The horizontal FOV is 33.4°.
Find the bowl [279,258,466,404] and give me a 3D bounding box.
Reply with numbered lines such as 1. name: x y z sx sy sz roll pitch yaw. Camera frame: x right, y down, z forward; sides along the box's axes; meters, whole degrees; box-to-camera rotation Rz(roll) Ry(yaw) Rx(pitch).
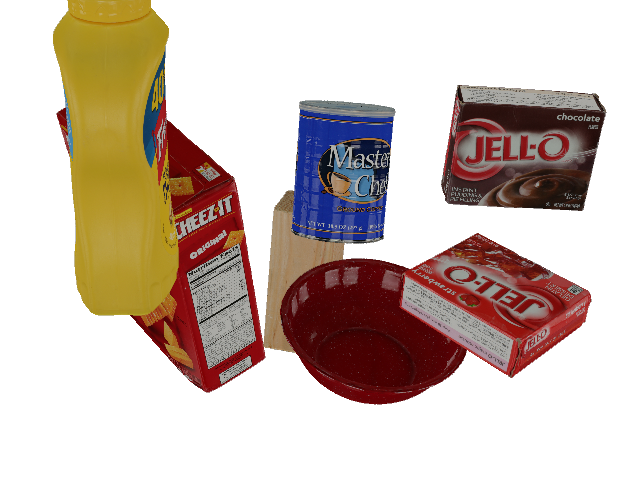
1. bowl: 0.043 0.087 0.917 0.162 0.055 0.162 6 40 -5

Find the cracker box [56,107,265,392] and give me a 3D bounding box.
1. cracker box: -0.129 0.001 0.874 0.072 0.214 0.164 -32 51 -23

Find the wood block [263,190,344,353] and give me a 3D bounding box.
1. wood block: -0.021 0.045 1.486 0.090 0.206 0.090 9 22 9

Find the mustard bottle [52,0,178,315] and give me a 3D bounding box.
1. mustard bottle: -0.107 -0.062 0.563 0.058 0.192 0.096 1 32 -2

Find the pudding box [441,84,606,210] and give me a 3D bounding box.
1. pudding box: 0.156 -0.072 0.833 0.113 0.090 0.039 2 35 -3

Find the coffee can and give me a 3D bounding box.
1. coffee can: 0.023 -0.076 1.148 0.103 0.140 0.103 4 12 -1

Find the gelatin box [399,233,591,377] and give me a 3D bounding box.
1. gelatin box: 0.104 0.036 0.640 0.073 0.030 0.089 -26 43 -38
